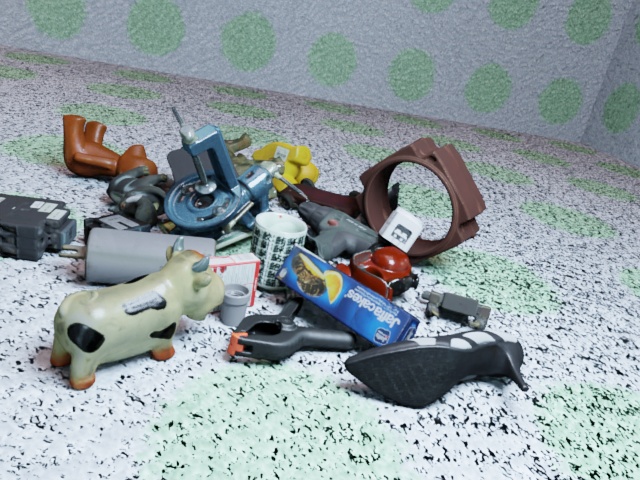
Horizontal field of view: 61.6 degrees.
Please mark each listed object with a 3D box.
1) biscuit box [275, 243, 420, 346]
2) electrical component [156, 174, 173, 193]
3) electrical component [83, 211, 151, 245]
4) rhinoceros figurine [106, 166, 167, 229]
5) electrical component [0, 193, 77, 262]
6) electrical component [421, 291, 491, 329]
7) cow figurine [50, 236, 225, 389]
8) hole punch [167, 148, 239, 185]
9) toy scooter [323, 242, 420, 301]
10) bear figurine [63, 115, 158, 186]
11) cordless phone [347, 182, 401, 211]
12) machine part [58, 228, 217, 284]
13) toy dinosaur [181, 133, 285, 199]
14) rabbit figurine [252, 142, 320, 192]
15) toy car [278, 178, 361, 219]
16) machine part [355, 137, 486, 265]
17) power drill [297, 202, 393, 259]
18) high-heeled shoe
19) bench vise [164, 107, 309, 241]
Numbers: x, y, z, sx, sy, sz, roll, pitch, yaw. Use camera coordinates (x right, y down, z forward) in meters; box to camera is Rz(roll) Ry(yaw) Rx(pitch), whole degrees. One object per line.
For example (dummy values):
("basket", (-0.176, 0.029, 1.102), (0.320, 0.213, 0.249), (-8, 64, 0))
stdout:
("biscuit box", (0.036, 0.081, 0.734), (0.203, 0.059, 0.062), (30, -5, 29))
("electrical component", (-0.298, -0.103, 1.064), (0.094, 0.021, 0.063), (55, 13, 32))
("electrical component", (-0.301, 0.000, 0.831), (0.119, 0.047, 0.075), (24, 26, 31))
("rhinoceros figurine", (-0.323, -0.075, 0.951), (0.112, 0.073, 0.191), (-15, 29, -31))
("electrical component", (-0.439, -0.020, 0.798), (0.134, 0.058, 0.115), (9, 24, -7))
("electrical component", (0.208, 0.107, 0.829), (0.102, 0.045, 0.078), (16, -6, 3))
("cow figurine", (-0.195, 0.072, 0.603), (0.195, 0.127, 0.086), (-14, 36, -42))
("hole punch", (-0.207, -0.101, 0.966), (0.142, 0.092, 0.116), (-14, 60, -19))
("toy scooter", (0.089, 0.064, 0.830), (0.184, 0.075, 0.135), (-10, 30, -36))
("bear figurine", (-0.413, -0.172, 1.089), (0.196, 0.131, 0.120), (9, 3, 10))
("cordless phone", (0.085, -0.077, 1.189), (0.184, 0.088, 0.147), (3, 21, 9))
("machine part", (-0.235, 0.028, 0.755), (0.243, 0.079, 0.079), (7, 22, -14))
("toy dinosaur", (-0.180, -0.123, 1.124), (0.198, 0.104, 0.472), (-14, 37, -32))
("rabbit figurine", (-0.077, -0.166, 1.294), (0.163, 0.121, 0.173), (15, 6, 34))
("toy car", (0.000, -0.080, 1.134), (0.202, 0.053, 0.089), (17, 46, 37))
("machine part", (0.178, -0.067, 0.981), (0.201, 0.201, 0.087), (-28, -2, 42))
("power drill", (-0.002, -0.003, 0.957), (0.232, 0.086, 0.207), (27, 19, 28))
("high-heeled shoe", (0.147, 0.139, 0.677), (0.249, 0.086, 0.145), (11, 16, -7))
("bench vise", (-0.151, -0.088, 0.822), (0.224, 0.240, 0.129), (-33, 54, -18))
